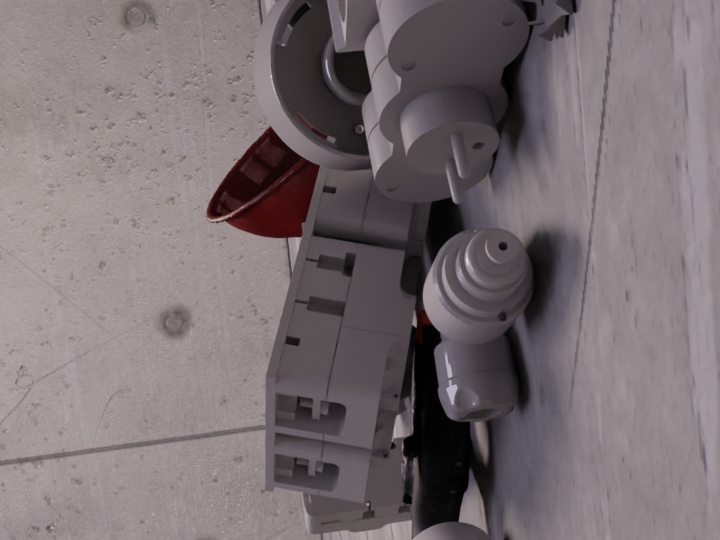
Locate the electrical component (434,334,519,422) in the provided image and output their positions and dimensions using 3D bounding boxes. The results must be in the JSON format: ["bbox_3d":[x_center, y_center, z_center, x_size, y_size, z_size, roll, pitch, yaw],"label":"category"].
[{"bbox_3d":[0.049,0.034,0.472,0.035,0.035,0.061,97,167,-66],"label":"electrical component"}]

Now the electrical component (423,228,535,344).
[{"bbox_3d":[0.048,0.003,0.417,0.078,0.040,0.040,103,159,-73],"label":"electrical component"}]

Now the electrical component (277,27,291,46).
[{"bbox_3d":[-0.027,-0.155,0.711,0.077,0.079,0.043,-89,-20,-50],"label":"electrical component"}]

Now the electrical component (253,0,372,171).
[{"bbox_3d":[-0.002,-0.098,0.523,0.064,0.099,0.099,-162,65,-76],"label":"electrical component"}]

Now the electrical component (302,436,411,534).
[{"bbox_3d":[0.002,0.161,0.795,0.055,0.089,0.050,94,168,-61],"label":"electrical component"}]

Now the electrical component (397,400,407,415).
[{"bbox_3d":[0.007,0.075,0.794,0.078,0.058,0.057,58,166,5],"label":"electrical component"}]

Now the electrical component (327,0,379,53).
[{"bbox_3d":[0.019,-0.121,0.436,0.081,0.064,0.042,96,167,-64],"label":"electrical component"}]

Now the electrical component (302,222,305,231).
[{"bbox_3d":[0.000,0.000,0.709,0.096,0.061,0.061,65,-164,-75],"label":"electrical component"}]

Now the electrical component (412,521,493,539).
[{"bbox_3d":[0.049,0.158,0.523,0.047,0.055,0.055,-134,37,-74],"label":"electrical component"}]

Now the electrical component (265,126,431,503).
[{"bbox_3d":[-0.001,0.015,0.571,0.105,0.060,0.186,96,-176,-50],"label":"electrical component"}]

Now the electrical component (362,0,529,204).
[{"bbox_3d":[0.033,-0.063,0.424,0.138,0.052,0.073,95,167,-63],"label":"electrical component"}]
